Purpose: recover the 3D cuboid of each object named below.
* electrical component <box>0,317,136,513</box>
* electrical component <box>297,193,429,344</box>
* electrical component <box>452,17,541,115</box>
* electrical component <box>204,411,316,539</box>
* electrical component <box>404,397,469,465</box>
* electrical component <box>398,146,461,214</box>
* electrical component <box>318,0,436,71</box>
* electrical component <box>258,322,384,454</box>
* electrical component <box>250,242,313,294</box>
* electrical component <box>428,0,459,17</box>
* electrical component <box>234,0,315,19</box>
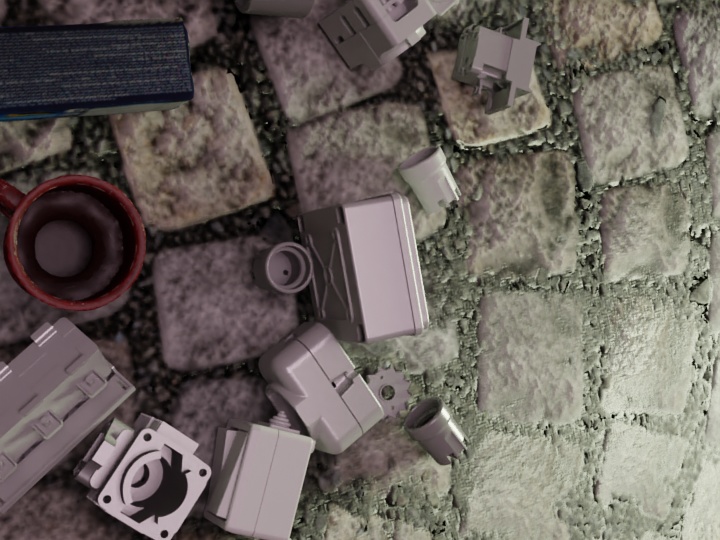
[{"bbox_3d":[-0.231,0.096,0.752,0.079,0.063,0.121,37,68,24],"label":"electrical component"},{"bbox_3d":[0.000,0.000,0.845,0.056,0.109,0.108,-11,93,-22],"label":"electrical component"},{"bbox_3d":[0.118,-0.182,0.942,0.064,0.042,0.081,15,81,-22],"label":"electrical component"},{"bbox_3d":[-0.080,0.153,0.827,0.061,0.062,0.096,18,81,-23],"label":"electrical component"},{"bbox_3d":[0.066,0.137,0.908,0.040,0.040,0.046,-46,112,-19],"label":"electrical component"},{"bbox_3d":[0.060,-0.076,0.914,0.040,0.040,0.046,-37,109,-21],"label":"electrical component"},{"bbox_3d":[0.015,-0.200,0.869,0.050,0.089,0.055,-42,105,-20],"label":"electrical component"},{"bbox_3d":[-0.034,0.096,0.854,0.059,0.054,0.095,-38,103,-21],"label":"electrical component"},{"bbox_3d":[-0.063,-0.001,0.849,0.040,0.046,0.040,1,88,-25],"label":"electrical component"},{"bbox_3d":[0.051,-0.260,0.885,0.048,0.099,0.100,-41,107,12],"label":"electrical component"},{"bbox_3d":[-0.075,-0.247,0.823,0.060,0.108,0.108,-6,90,-19],"label":"electrical component"}]
